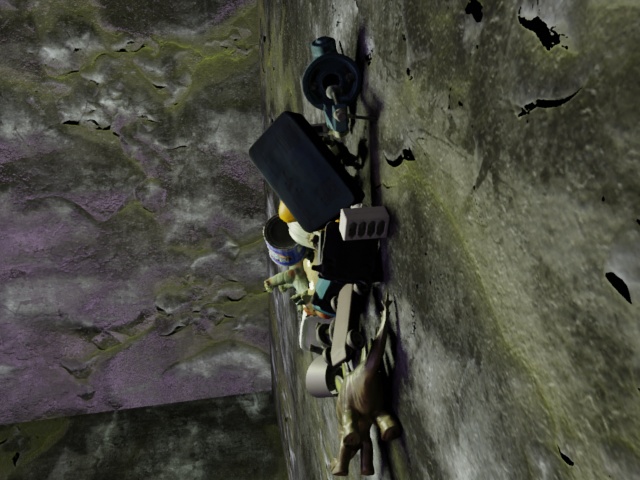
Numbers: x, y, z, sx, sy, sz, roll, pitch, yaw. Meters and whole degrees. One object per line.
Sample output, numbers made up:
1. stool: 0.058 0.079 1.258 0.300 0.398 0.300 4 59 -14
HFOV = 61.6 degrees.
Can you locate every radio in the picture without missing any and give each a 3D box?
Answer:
1. radio: -0.031 -0.133 1.082 0.229 0.131 0.073 53 -160 8

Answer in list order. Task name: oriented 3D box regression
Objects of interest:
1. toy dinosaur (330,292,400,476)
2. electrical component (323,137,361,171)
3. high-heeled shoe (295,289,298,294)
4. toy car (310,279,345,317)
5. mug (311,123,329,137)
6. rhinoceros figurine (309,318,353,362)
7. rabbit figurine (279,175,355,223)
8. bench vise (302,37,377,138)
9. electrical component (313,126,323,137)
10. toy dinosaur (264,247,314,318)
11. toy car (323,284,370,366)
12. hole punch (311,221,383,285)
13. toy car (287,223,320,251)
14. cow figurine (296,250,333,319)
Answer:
1. toy dinosaur: 0.082 0.317 1.077 0.199 0.105 0.470 -101 23 -50
2. electrical component: 0.044 -0.180 1.121 0.021 0.094 0.063 -48 33 21
3. high-heeled shoe: -0.011 0.201 1.678 0.145 0.086 0.249 56 -167 -10
4. toy car: 0.045 0.090 1.188 0.103 0.109 0.161 -80 5 -52
5. mug: -0.038 -0.267 1.443 0.109 0.107 0.080 146 121 -75
6. rhinoceros figurine: 0.036 0.246 1.276 0.190 0.112 0.073 79 -150 -54
7. rabbit figurine: -0.005 -0.082 1.183 0.122 0.173 0.162 -102 8 -51
8. bench vise: 0.028 -0.278 1.085 0.241 0.129 0.223 -102 10 -51
9. electrical component: 0.002 -0.230 1.350 0.048 0.075 0.119 175 93 -80
10. toy dinosaur: -0.039 0.053 1.534 0.131 0.192 0.405 48 -141 -49
11. toy car: 0.056 0.161 1.045 0.089 0.053 0.202 -40 25 33
12. hole punch: 0.051 0.030 1.063 0.092 0.142 0.115 148 131 -76
13. toy car: -0.003 -0.004 1.270 0.202 0.056 0.073 31 141 26
14. cow figurine: 0.003 0.106 1.304 0.085 0.127 0.195 59 -168 -45
